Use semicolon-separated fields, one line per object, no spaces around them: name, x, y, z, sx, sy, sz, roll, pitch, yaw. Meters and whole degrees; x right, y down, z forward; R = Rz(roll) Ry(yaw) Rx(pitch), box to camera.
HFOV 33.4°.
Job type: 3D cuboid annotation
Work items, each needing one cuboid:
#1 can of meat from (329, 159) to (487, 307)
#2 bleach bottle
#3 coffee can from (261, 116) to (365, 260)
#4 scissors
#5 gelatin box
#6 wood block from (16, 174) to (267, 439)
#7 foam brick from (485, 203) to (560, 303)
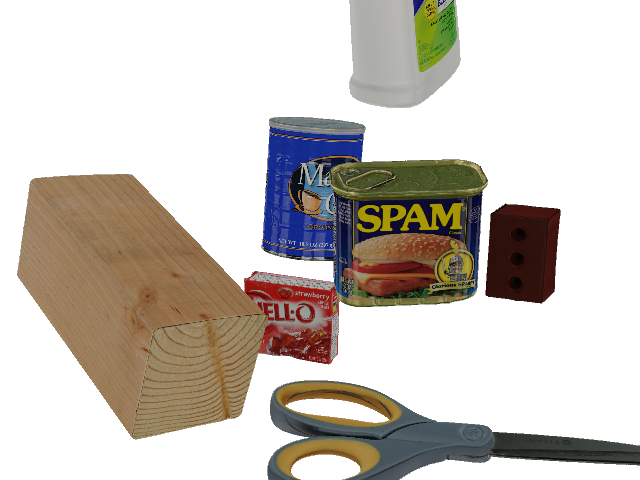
can of meat;0.057;-0.005;0.712;0.102;0.084;0.057;-2;24;-2
bleach bottle;0.056;-0.232;0.792;0.068;0.251;0.102;14;39;31
coffee can;-0.008;-0.057;1.145;0.103;0.140;0.103;4;12;-1
scissors;0.062;0.108;0.520;0.202;0.016;0.096;10;30;20
gelatin box;-0.028;0.072;0.998;0.089;0.073;0.030;7;17;17
wood block;-0.137;0.038;0.777;0.090;0.091;0.206;-5;33;-38
foam brick;0.179;0.011;0.942;0.053;0.078;0.051;7;16;23
